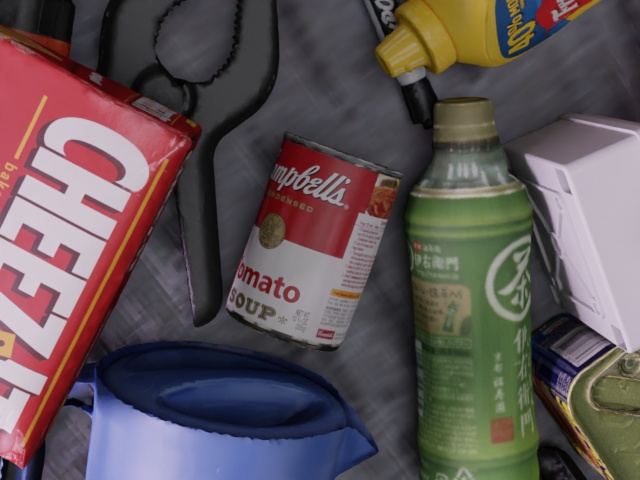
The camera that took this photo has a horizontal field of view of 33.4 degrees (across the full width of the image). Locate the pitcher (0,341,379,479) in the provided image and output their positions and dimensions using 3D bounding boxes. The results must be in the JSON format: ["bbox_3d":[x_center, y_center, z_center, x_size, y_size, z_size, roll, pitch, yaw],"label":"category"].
[{"bbox_3d":[-0.081,0.181,0.566,0.144,0.149,0.243,-1,107,-50],"label":"pitcher"}]

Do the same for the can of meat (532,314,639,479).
[{"bbox_3d":[0.167,0.096,0.613,0.057,0.084,0.102,-36,104,-3],"label":"can of meat"}]

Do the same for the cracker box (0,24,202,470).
[{"bbox_3d":[-0.182,-0.023,0.455,0.213,0.072,0.164,27,98,-7],"label":"cracker box"}]

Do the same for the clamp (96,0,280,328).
[{"bbox_3d":[-0.076,-0.066,0.564,0.164,0.036,0.210,36,95,-14],"label":"clamp"}]

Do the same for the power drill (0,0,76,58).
[{"bbox_3d":[-0.214,-0.097,0.507,0.187,0.057,0.184,13,94,-1],"label":"power drill"}]

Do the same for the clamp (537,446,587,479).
[{"bbox_3d":[0.166,0.201,0.592,0.171,0.120,0.039,40,134,16],"label":"clamp"}]

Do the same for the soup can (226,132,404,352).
[{"bbox_3d":[-0.004,0.001,0.573,0.068,0.068,0.102,18,96,-13],"label":"soup can"}]

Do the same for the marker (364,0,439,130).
[{"bbox_3d":[0.039,-0.117,0.585,0.020,0.020,0.121,-25,104,-6],"label":"marker"}]

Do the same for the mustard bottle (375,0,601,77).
[{"bbox_3d":[0.112,-0.145,0.560,0.191,0.096,0.058,-33,61,-3],"label":"mustard bottle"}]
